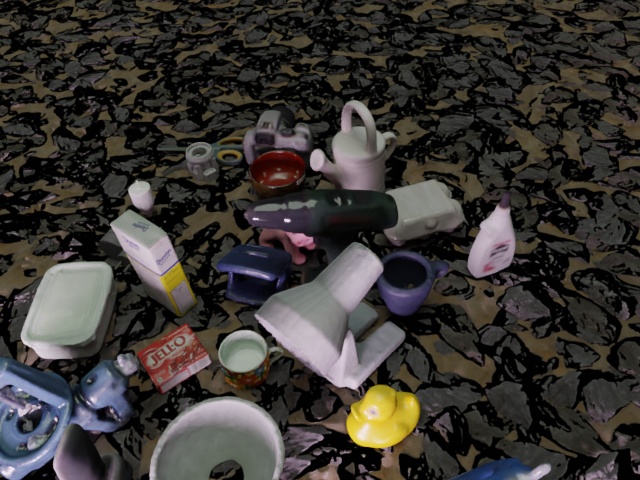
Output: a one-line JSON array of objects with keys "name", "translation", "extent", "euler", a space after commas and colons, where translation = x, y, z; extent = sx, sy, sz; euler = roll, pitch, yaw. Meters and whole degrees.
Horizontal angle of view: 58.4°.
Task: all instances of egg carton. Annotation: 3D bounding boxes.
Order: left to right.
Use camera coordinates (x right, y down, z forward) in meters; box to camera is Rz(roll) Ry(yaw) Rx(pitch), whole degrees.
[{"name": "egg carton", "translation": [0.177, -0.048, 1.032], "extent": [0.150, 0.069, 0.107], "euler": [-16, 48, -10]}]

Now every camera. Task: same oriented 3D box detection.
[{"name": "camera", "translation": [-0.078, -0.226, 1.194], "extent": [0.143, 0.101, 0.137], "euler": [5, 48, 9]}]

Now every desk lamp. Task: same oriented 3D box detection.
[{"name": "desk lamp", "translation": [0.021, 0.113, 0.794], "extent": [0.117, 0.214, 0.204], "euler": [34, 58, 30]}]

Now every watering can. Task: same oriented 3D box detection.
[{"name": "watering can", "translation": [0.067, -0.164, 1.062], "extent": [0.100, 0.194, 0.173], "euler": [28, 55, 27]}]

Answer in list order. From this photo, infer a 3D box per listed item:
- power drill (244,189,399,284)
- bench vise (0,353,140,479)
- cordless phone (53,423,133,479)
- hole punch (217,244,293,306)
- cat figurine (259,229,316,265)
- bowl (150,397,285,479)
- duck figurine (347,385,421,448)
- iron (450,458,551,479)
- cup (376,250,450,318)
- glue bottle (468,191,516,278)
[{"name": "power drill", "translation": [0.008, 0.003, 0.901], "extent": [0.229, 0.209, 0.075], "euler": [-12, 47, -7]}, {"name": "bench vise", "translation": [-0.351, 0.193, 0.741], "extent": [0.121, 0.220, 0.208], "euler": [26, 54, 26]}, {"name": "cordless phone", "translation": [-0.280, 0.305, 0.656], "extent": [0.094, 0.185, 0.147], "euler": [-2, 47, 2]}, {"name": "hole punch", "translation": [-0.107, 0.044, 0.951], "extent": [0.108, 0.091, 0.101], "euler": [10, 49, 13]}, {"name": "cat figurine", "translation": [-0.048, -0.024, 0.992], "extent": [0.127, 0.118, 0.067], "euler": [20, 52, 21]}, {"name": "bowl", "translation": [-0.125, 0.292, 0.733], "extent": [0.167, 0.075, 0.167], "euler": [-2, 47, 2]}, {"name": "duck figurine", "translation": [0.086, 0.226, 0.771], "extent": [0.104, 0.086, 0.077], "euler": [-15, 48, -10]}, {"name": "iron", "translation": [0.144, 0.321, 0.641], "extent": [0.258, 0.142, 0.118], "euler": [-18, 48, -12]}, {"name": "cup", "translation": [0.144, 0.074, 0.903], "extent": [0.118, 0.095, 0.091], "euler": [-14, 48, -9]}, {"name": "glue bottle", "translation": [0.284, -0.012, 0.919], "extent": [0.078, 0.173, 0.037], "euler": [-22, 49, -16]}]
